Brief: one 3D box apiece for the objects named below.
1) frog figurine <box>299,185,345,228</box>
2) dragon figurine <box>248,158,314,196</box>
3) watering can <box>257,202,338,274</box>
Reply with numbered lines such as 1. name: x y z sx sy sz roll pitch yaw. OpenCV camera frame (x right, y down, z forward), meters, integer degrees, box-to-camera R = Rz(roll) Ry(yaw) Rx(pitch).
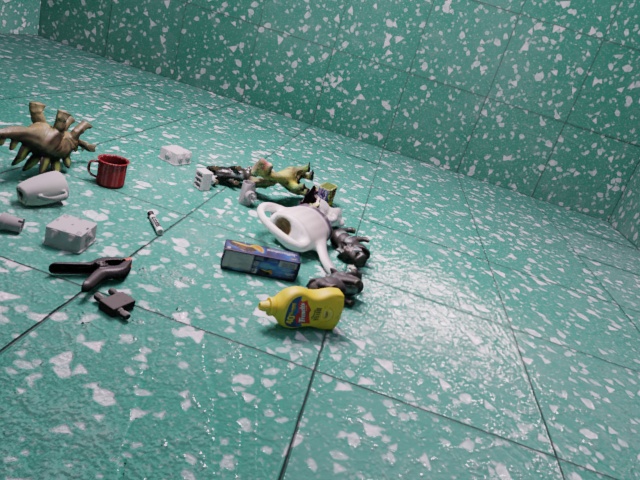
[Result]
1. frog figurine: 0.005 -0.090 1.780 0.157 0.122 0.140 47 2 -33
2. dragon figurine: -0.149 -0.210 1.863 0.243 0.123 0.406 2 -11 5
3. watering can: -0.034 -0.007 1.537 0.350 0.102 0.226 39 28 16
